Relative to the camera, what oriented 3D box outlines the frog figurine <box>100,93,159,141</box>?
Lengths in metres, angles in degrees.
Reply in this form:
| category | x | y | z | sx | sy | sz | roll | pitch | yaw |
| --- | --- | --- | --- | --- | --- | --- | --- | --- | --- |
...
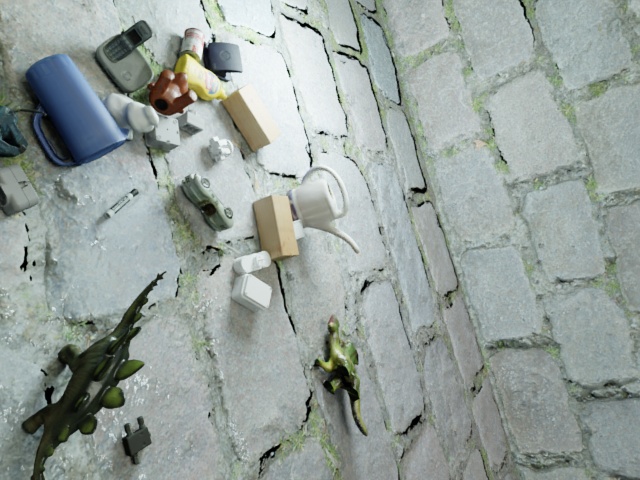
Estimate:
| category | x | y | z | sx | sy | sz | roll | pitch | yaw |
| --- | --- | --- | --- | --- | --- | --- | --- | --- | --- |
| frog figurine | -0.487 | -0.326 | 1.318 | 0.158 | 0.125 | 0.135 | -19 | -38 | 32 |

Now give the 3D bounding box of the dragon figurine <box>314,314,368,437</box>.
| category | x | y | z | sx | sy | sz | roll | pitch | yaw |
| --- | --- | --- | --- | --- | --- | --- | --- | --- | --- |
| dragon figurine | 0.106 | 0.462 | 1.844 | 0.121 | 0.407 | 0.246 | -19 | 11 | 26 |

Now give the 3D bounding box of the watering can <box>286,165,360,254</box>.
| category | x | y | z | sx | sy | sz | roll | pitch | yaw |
| --- | --- | --- | --- | --- | --- | --- | --- | --- | --- |
| watering can | 0.006 | -0.094 | 1.859 | 0.223 | 0.348 | 0.104 | -17 | -2 | 15 |
